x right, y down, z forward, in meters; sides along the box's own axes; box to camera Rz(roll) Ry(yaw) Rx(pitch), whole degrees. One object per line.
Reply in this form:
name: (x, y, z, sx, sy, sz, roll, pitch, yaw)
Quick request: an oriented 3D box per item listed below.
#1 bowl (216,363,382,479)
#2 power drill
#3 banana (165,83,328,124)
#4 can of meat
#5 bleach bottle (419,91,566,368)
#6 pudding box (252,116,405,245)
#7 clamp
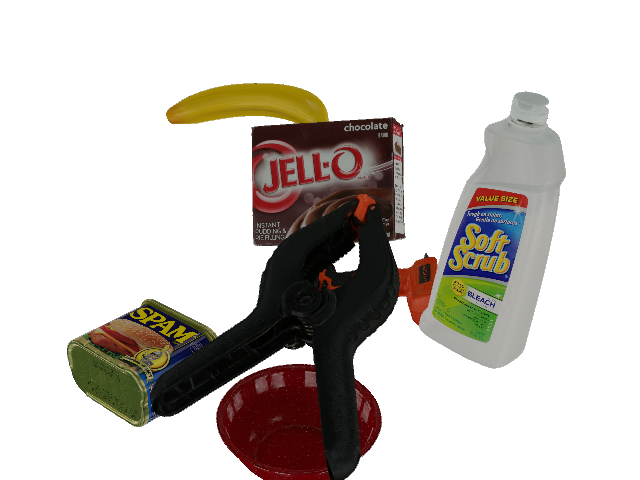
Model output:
bowl: (-0.021, 0.192, 1.053, 0.162, 0.055, 0.162, 0, 32, 0)
power drill: (0.044, 0.068, 1.237, 0.188, 0.057, 0.184, 0, 27, 7)
banana: (-0.073, -0.148, 1.185, 0.198, 0.037, 0.069, 8, 43, 18)
can of meat: (-0.143, 0.099, 0.867, 0.102, 0.057, 0.083, 22, 35, 37)
bleach bottle: (0.156, -0.013, 0.948, 0.103, 0.251, 0.067, 28, 37, 33)
pudding box: (0.006, -0.042, 0.792, 0.114, 0.090, 0.039, -2, -2, 16)
clamp: (0.001, 0.050, 0.582, 0.120, 0.171, 0.039, 27, -25, 23)
